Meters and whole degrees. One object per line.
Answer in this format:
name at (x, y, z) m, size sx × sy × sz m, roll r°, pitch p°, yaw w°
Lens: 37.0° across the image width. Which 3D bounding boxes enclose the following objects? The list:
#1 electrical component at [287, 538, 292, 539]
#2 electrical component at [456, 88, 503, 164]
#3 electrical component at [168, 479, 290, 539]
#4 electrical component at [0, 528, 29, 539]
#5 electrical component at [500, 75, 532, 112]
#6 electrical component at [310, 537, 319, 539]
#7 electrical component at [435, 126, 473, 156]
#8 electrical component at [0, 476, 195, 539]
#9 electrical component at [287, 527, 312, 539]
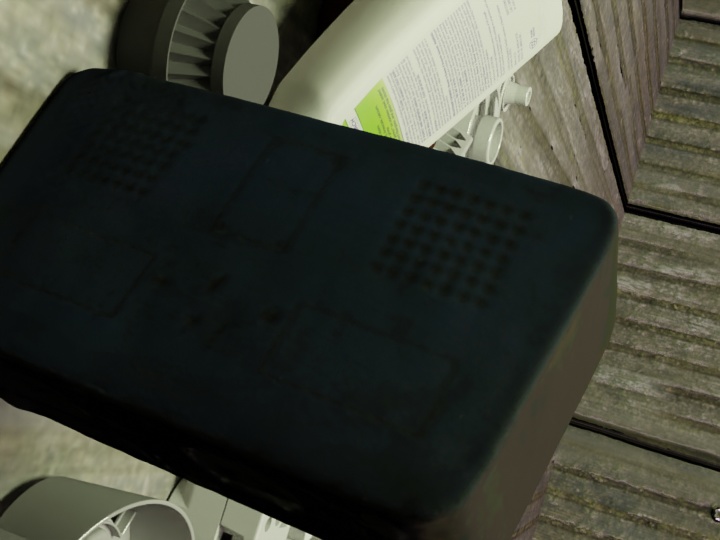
electrical component at (-0.046, 0.234, 0.721) m, size 0.109 × 0.109 × 0.056 m, roll -30°, pitch 130°, yaw -65°
electrical component at (0.085, -0.113, 0.896) m, size 0.108 × 0.060 × 0.108 m, roll 16°, pitch 90°, yaw -72°
electrical component at (-0.080, 0.154, 0.634) m, size 0.054 × 0.059 × 0.095 m, roll 32°, pitch 74°, yaw -71°
electrical component at (-0.163, 0.137, 0.397) m, size 0.077 × 0.047 × 0.065 m, roll -19°, pitch 122°, yaw -68°
electrical component at (0.122, -0.161, 0.963) m, size 0.043 × 0.062 × 0.043 m, roll 15°, pitch 90°, yaw -72°
electrical component at (-0.031, 0.248, 0.824) m, size 0.044 × 0.077 × 0.079 m, roll -20°, pitch 123°, yaw -68°
electrical component at (0.043, -0.073, 0.824) m, size 0.076 × 0.047 × 0.065 m, roll -58°, pitch 179°, yaw 31°
electrical component at (-0.127, 0.143, 0.480) m, size 0.099 × 0.064 × 0.099 m, roll 15°, pitch 90°, yaw -72°
electrical component at (-0.043, 0.109, 0.698) m, size 0.079 × 0.063 × 0.121 m, roll -29°, pitch 132°, yaw -65°
